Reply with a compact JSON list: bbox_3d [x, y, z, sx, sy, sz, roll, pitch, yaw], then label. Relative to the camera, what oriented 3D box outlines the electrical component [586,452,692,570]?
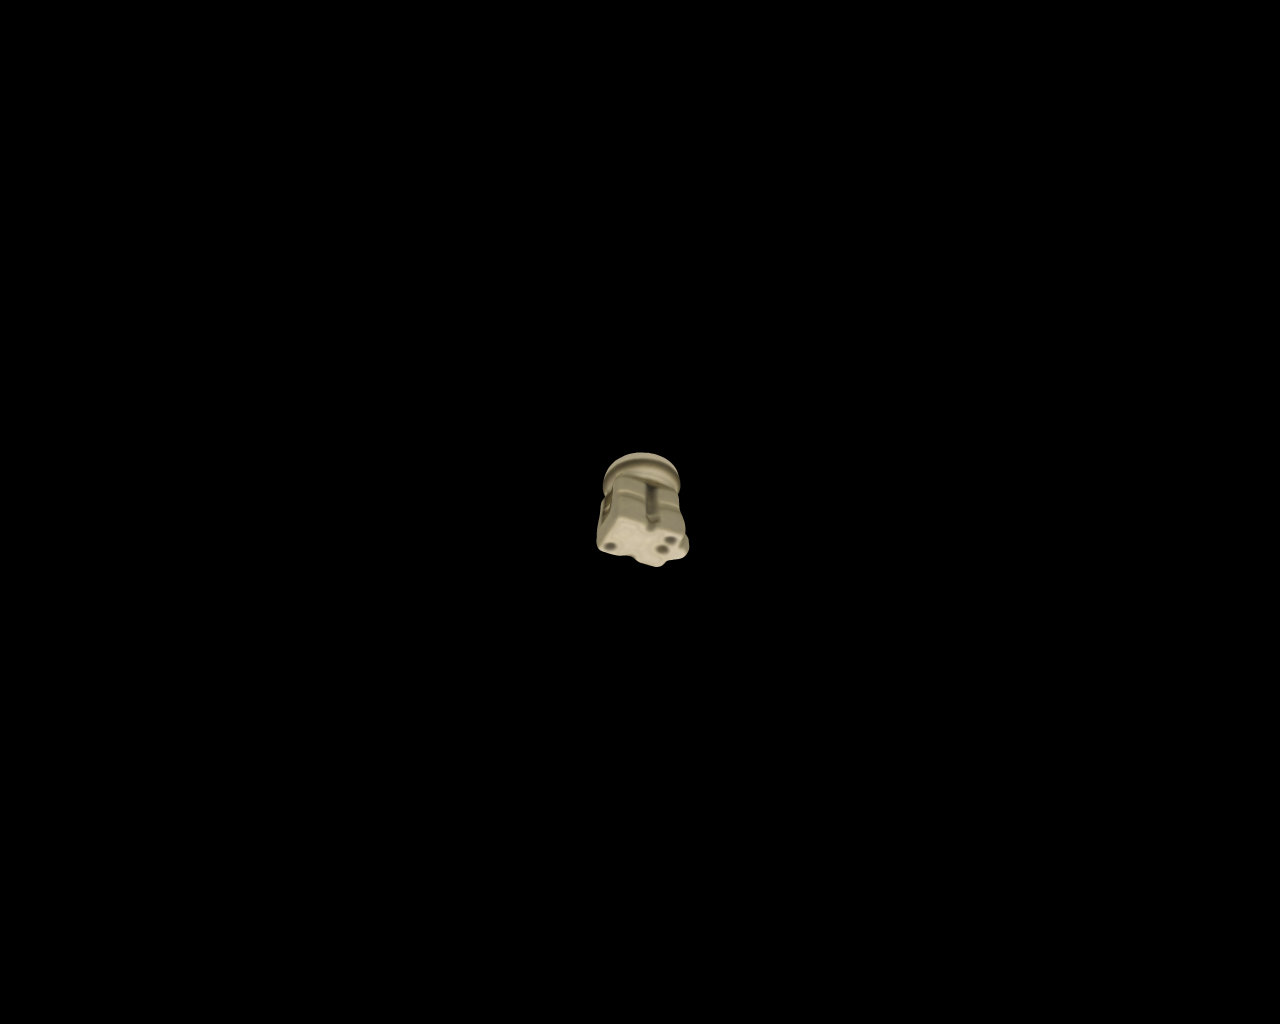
[{"bbox_3d":[0.001,-0.003,0.650,0.066,0.055,0.048,18,-44,-19],"label":"electrical component"}]
